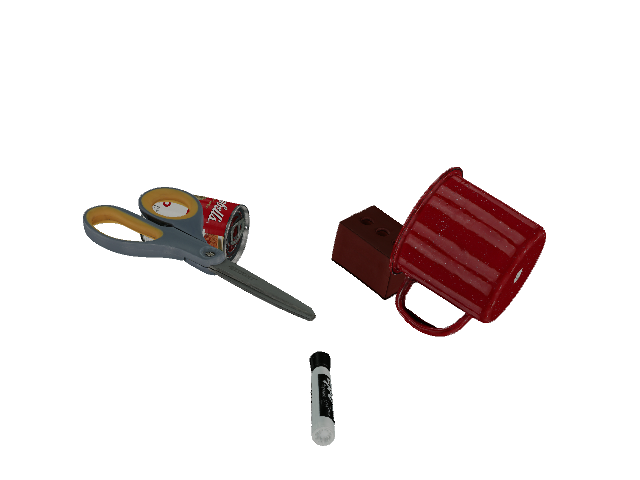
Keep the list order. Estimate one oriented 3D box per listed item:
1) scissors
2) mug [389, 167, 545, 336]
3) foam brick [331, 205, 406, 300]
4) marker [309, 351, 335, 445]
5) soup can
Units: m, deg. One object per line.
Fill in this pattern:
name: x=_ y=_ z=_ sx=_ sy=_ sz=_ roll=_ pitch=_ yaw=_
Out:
scissors: x=-0.075 y=0.003 z=0.763 sx=0.202 sy=0.016 sz=0.096 roll=17 pitch=35 yaw=20
mug: x=0.102 y=0.016 z=0.773 sx=0.081 sy=0.117 sz=0.093 roll=33 pitch=-3 yaw=19
foam brick: x=0.058 y=0.011 z=1.060 sx=0.052 sy=0.051 sz=0.078 roll=-27 pitch=50 yaw=-36
marker: x=0.001 y=0.130 z=0.905 sx=0.020 sy=0.020 sz=0.121 roll=0 pitch=26 yaw=-1
soup can: x=-0.136 y=-0.016 z=1.162 sx=0.102 sy=0.068 sz=0.068 roll=12 pitch=3 yaw=15
